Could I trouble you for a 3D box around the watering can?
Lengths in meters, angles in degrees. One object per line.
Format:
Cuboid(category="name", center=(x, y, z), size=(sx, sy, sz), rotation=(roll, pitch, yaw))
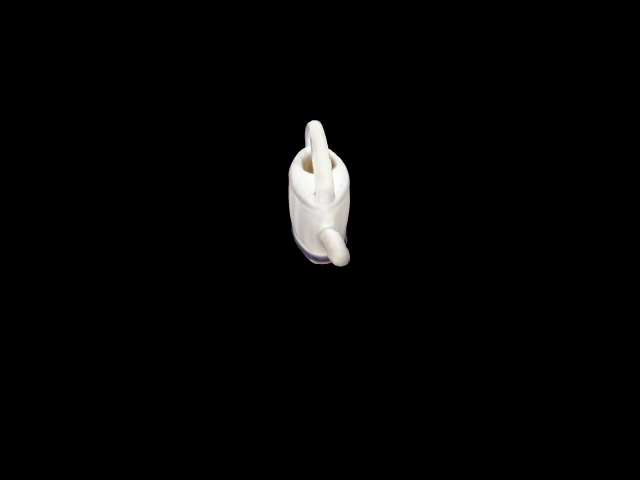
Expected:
Cuboid(category="watering can", center=(0.003, -0.043, 0.850), size=(0.104, 0.356, 0.219), rotation=(-4, -42, -4))
